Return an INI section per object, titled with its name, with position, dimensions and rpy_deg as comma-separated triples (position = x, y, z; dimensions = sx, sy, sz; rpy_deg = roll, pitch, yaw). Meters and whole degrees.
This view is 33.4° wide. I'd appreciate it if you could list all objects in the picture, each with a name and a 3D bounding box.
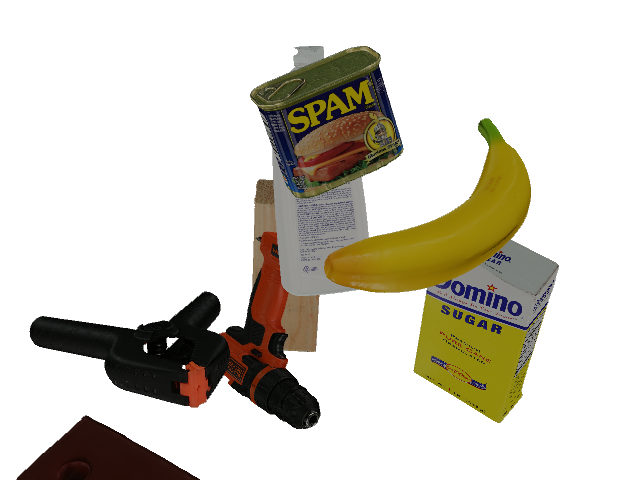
[wood block]
position = -0.044, 0.032, 1.401
dimensions = 0.090, 0.206, 0.091
rpy_deg = 3, 23, -2
[clamp]
position = -0.121, 0.081, 0.844
dimensions = 0.164, 0.036, 0.210
rpy_deg = -11, 16, -30
[can of meat]
position = 0.008, -0.091, 0.830
dimensions = 0.102, 0.084, 0.057
rpy_deg = -23, 27, -8
[banana]
position = 0.082, -0.011, 0.667
dimensions = 0.070, 0.037, 0.197
rpy_deg = 30, 44, 21
[sugar box]
position = 0.131, 0.068, 0.880
dimensions = 0.093, 0.176, 0.048
rpy_deg = 29, 55, 23
[bleach bottle]
position = 0.002, -0.073, 1.100
dimensions = 0.102, 0.251, 0.068
rpy_deg = -6, 13, -17
[power drill]
position = -0.042, 0.097, 1.196
dimensions = 0.057, 0.188, 0.185
rpy_deg = 13, 12, -47
[foam brick]
position = -0.083, 0.121, 0.442
dimensions = 0.078, 0.051, 0.052
rpy_deg = 22, 45, 27
